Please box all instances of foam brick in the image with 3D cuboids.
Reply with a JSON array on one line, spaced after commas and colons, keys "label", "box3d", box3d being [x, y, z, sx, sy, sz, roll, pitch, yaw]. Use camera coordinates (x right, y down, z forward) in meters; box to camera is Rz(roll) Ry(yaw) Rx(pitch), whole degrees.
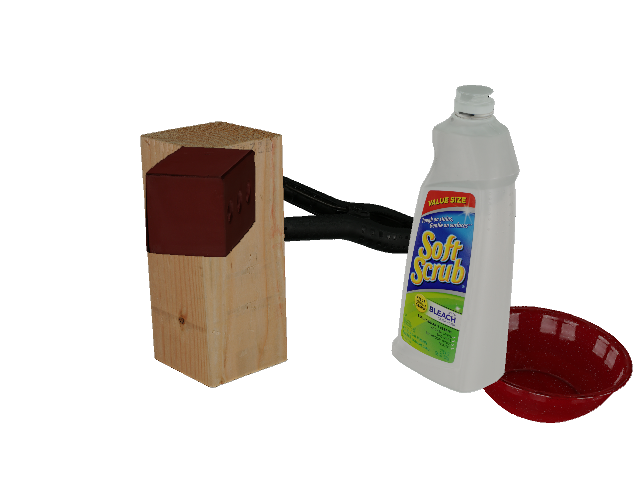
[{"label": "foam brick", "box3d": [-0.075, -0.026, 0.682, 0.051, 0.053, 0.078, 5, 19, 10]}]

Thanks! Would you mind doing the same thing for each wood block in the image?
[{"label": "wood block", "box3d": [-0.091, 0.009, 0.929, 0.090, 0.206, 0.091, -16, 24, -40]}]

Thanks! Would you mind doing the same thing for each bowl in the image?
[{"label": "bowl", "box3d": [0.211, 0.125, 1.019, 0.162, 0.055, 0.162, 4, 26, -2]}]

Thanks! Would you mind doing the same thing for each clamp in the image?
[{"label": "clamp", "box3d": [0.034, -0.018, 1.200, 0.210, 0.036, 0.164, 15, 21, -5]}]

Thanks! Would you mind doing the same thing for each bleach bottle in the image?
[{"label": "bleach bottle", "box3d": [0.113, -0.005, 0.881, 0.067, 0.251, 0.103, -18, 30, -36]}]
